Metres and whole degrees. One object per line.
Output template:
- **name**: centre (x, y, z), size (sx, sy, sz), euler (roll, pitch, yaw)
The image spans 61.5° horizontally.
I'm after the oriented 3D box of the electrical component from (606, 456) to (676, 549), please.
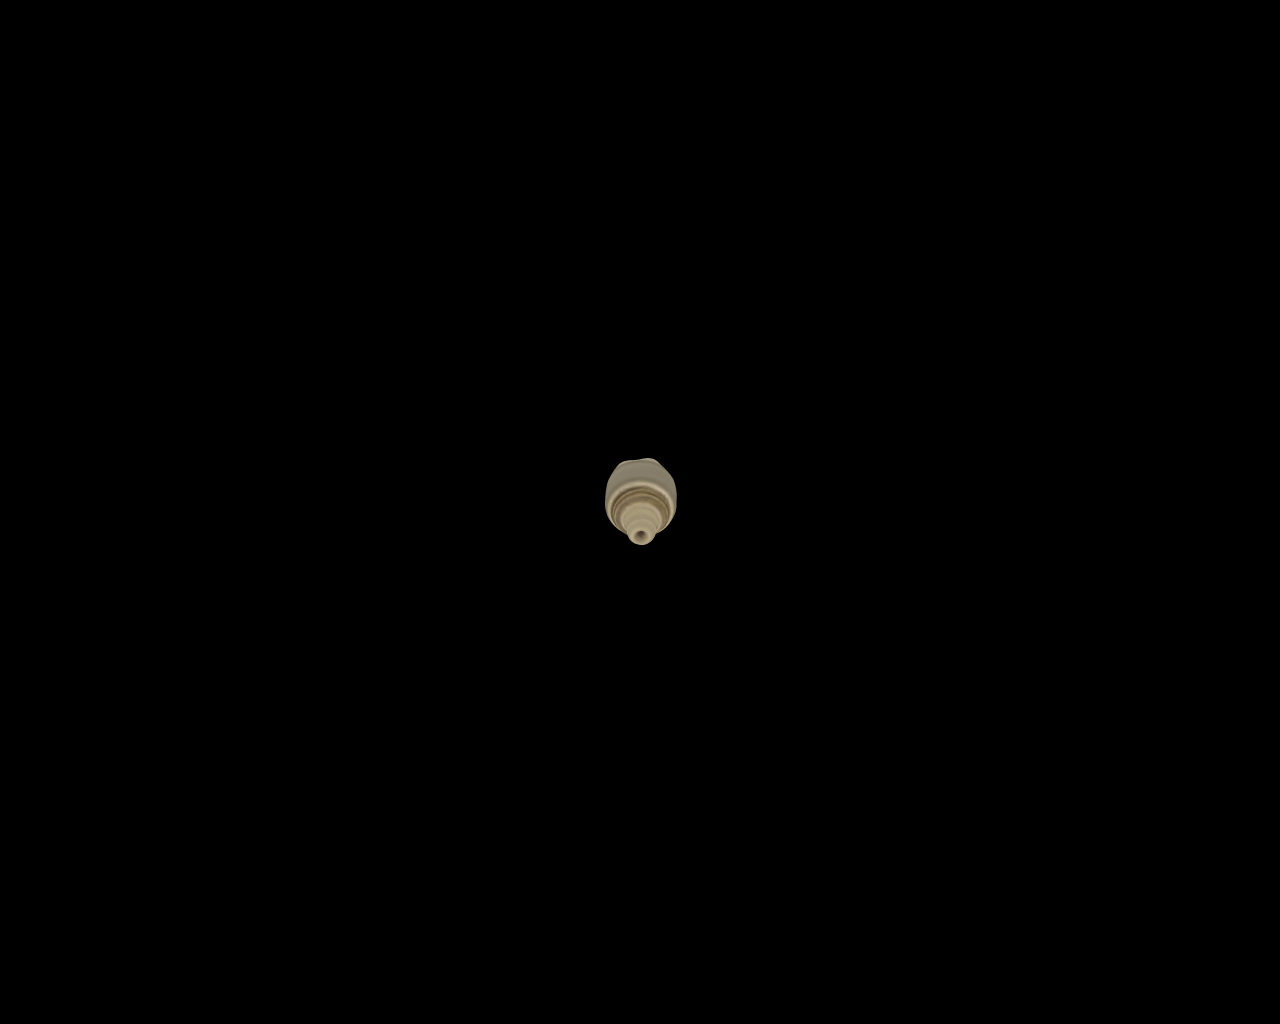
- **electrical component**: centre (0.001, -0.003, 0.650), size (0.043, 0.043, 0.062), euler (0, 34, 0)
